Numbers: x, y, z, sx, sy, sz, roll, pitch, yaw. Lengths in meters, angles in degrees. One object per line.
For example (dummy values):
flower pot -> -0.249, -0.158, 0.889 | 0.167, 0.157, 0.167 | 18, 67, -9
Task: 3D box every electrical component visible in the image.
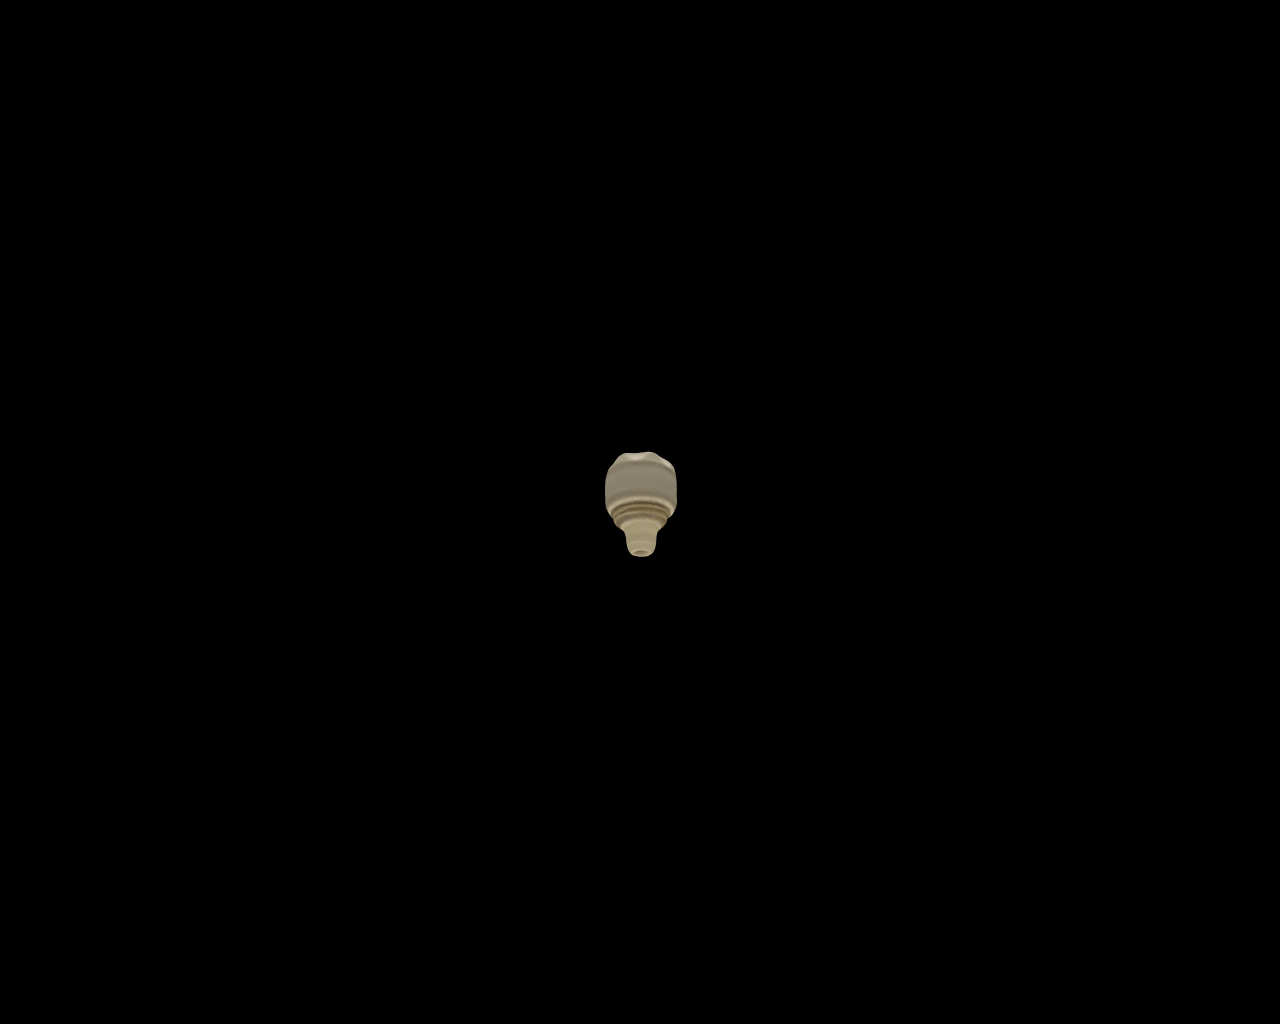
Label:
electrical component -> 0.001, -0.003, 0.650 | 0.043, 0.062, 0.043 | 0, -24, 0
